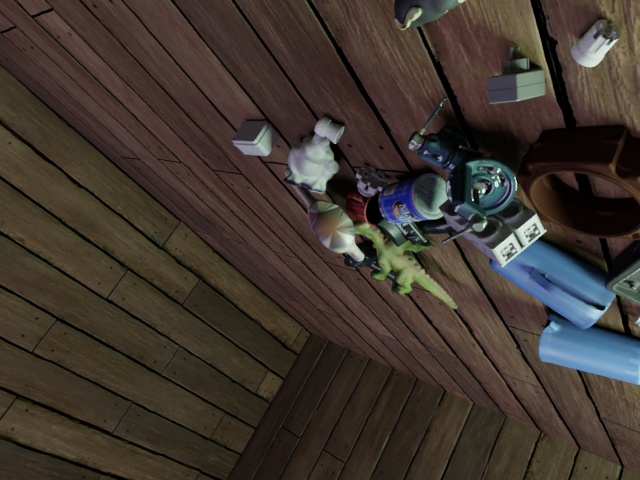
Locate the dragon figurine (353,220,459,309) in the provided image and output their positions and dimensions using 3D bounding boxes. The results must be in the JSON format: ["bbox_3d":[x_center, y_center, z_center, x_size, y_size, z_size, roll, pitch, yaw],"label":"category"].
[{"bbox_3d":[0.260,0.055,1.513,0.411,0.124,0.238,28,153,8],"label":"dragon figurine"}]

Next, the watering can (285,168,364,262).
[{"bbox_3d":[0.004,-0.072,1.434,0.348,0.104,0.224,49,-178,2],"label":"watering can"}]

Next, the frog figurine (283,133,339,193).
[{"bbox_3d":[-0.015,-0.212,1.301,0.139,0.124,0.156,32,126,25],"label":"frog figurine"}]
